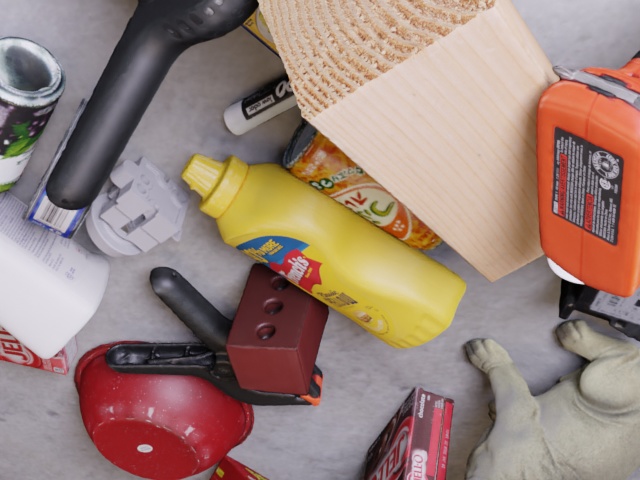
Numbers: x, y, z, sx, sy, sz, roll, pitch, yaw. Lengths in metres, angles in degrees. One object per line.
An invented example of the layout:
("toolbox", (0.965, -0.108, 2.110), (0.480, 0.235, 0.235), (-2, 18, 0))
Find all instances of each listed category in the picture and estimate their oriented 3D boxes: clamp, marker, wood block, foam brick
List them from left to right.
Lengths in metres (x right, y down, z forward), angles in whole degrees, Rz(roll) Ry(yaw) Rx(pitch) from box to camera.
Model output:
("clamp", (-0.074, -0.115, 0.521), (0.210, 0.164, 0.036), (-24, 149, 39))
("clamp", (-0.073, 0.080, 0.817), (0.171, 0.039, 0.120), (15, 140, -9))
("foam brick", (-0.029, 0.063, 0.756), (0.053, 0.078, 0.051), (2, 137, 14))
("marker", (-0.007, -0.093, 0.630), (0.121, 0.020, 0.020), (-22, 125, 34))
("wood block", (0.067, -0.067, 0.515), (0.091, 0.090, 0.205), (-31, 147, 17))

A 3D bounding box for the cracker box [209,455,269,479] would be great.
("cracker box", (0.006, 0.284, 0.925), (0.213, 0.072, 0.164), (35, 172, -20))

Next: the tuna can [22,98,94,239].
("tuna can", (-0.154, -0.044, 0.676), (0.033, 0.086, 0.086), (27, 136, -15))

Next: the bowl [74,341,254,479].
("bowl", (-0.140, 0.156, 0.904), (0.162, 0.055, 0.162), (8, 136, 8))

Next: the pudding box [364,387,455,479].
("pudding box", (0.066, 0.184, 0.845), (0.039, 0.090, 0.114), (19, 138, -5))

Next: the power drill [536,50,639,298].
("power drill", (0.180, -0.058, 0.501), (0.057, 0.187, 0.184), (30, 148, 37))

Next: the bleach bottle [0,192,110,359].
("bleach bottle", (-0.261, -0.027, 0.731), (0.250, 0.102, 0.068), (42, 101, -17))

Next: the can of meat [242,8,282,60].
("can of meat", (-0.001, -0.139, 0.553), (0.084, 0.057, 0.102), (37, 132, -18))

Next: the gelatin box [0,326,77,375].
("gelatin box", (-0.237, 0.067, 0.858), (0.073, 0.030, 0.089), (12, 137, 4))

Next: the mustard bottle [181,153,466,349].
("mustard bottle", (-0.005, 0.001, 0.694), (0.191, 0.058, 0.096), (32, 161, -15))
